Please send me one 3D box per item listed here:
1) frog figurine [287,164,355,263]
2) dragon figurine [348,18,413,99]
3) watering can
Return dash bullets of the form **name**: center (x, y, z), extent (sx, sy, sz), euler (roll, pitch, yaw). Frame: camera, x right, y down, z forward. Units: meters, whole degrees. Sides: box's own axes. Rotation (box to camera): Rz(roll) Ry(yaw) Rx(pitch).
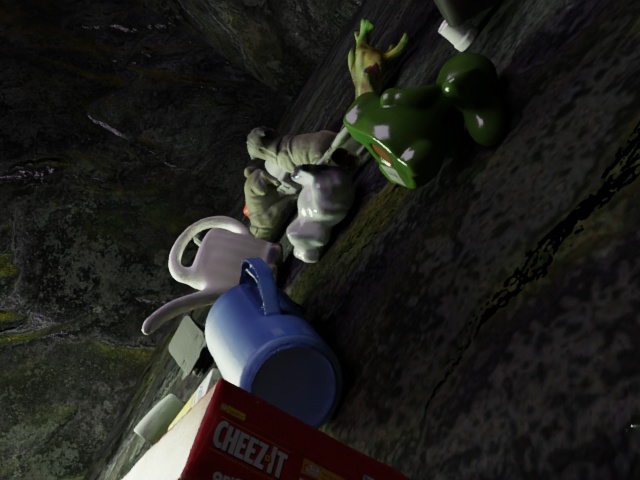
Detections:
- **frog figurine**: center (0.003, -0.044, 0.869), extent (0.137, 0.123, 0.160), euler (-10, 86, 63)
- **dragon figurine**: center (0.091, -0.342, 1.152), extent (0.411, 0.122, 0.243), euler (-149, 82, -85)
- **watering can**: center (-0.189, 0.071, 0.998), extent (0.356, 0.224, 0.101), euler (-80, 5, -52)
